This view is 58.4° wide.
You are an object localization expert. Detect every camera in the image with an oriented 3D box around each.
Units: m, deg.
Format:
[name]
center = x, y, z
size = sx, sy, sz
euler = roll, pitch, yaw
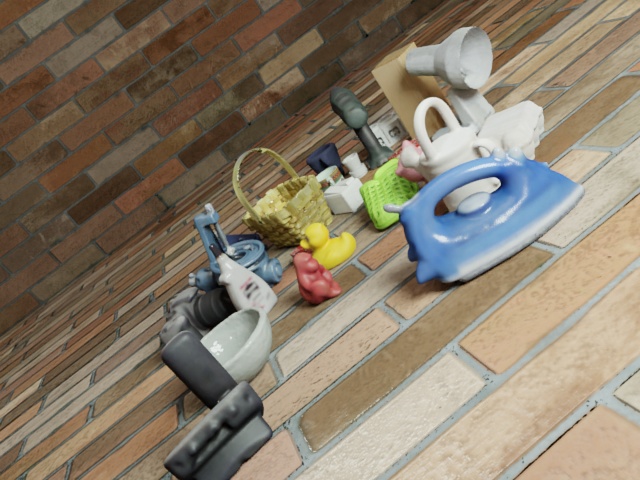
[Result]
[camera]
center = -0.246, 0.151, 1.177
size = 0.136, 0.101, 0.143
euler = -25, 22, 28

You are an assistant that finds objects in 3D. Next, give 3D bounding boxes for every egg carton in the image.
[egg carton]
center = 0.334, -0.182, 1.006
size = 0.107, 0.069, 0.150
euler = -19, 25, 40

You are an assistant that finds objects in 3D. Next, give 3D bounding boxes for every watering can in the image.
[watering can]
center = 0.205, -0.138, 0.932
size = 0.172, 0.194, 0.101
euler = -22, 24, 35

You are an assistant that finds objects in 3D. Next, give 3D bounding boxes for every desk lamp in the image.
[desk lamp]
center = 0.284, -0.329, 1.214
size = 0.118, 0.214, 0.202
euler = -46, 22, -26

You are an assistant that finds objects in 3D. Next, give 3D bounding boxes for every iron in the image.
[iron]
center = 0.219, -0.052, 0.789
size = 0.258, 0.142, 0.118
euler = -33, 20, 10

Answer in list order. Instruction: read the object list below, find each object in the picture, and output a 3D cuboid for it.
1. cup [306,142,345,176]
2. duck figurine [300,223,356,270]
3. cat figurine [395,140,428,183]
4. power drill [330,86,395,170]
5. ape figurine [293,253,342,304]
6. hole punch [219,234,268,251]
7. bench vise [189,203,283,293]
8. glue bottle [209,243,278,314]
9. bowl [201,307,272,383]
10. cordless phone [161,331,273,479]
[cup]
center = 0.026, -0.198, 1.536
size = 0.091, 0.095, 0.117
euler = -35, 19, 3
[duck figurine]
center = 0.010, 0.004, 1.103
size = 0.104, 0.086, 0.077
euler = -25, 22, 29
[cat figurine]
center = 0.201, -0.144, 1.071
size = 0.128, 0.118, 0.067
euler = -35, 19, 3
[power drill]
center = 0.099, -0.288, 1.446
size = 0.075, 0.209, 0.229
euler = -34, 19, 6
[ape figurine]
center = -0.013, 0.061, 0.998
size = 0.076, 0.092, 0.078
euler = -24, 23, 31
[hole punch]
center = -0.194, 0.024, 1.399
size = 0.101, 0.091, 0.109
euler = -27, 21, 24
[bench vise]
center = -0.213, 0.041, 1.194
size = 0.207, 0.220, 0.121
euler = -32, 20, 12
[glue bottle]
center = -0.155, 0.075, 1.085
size = 0.037, 0.173, 0.078
euler = -14, 29, 48
[bowl]
center = -0.137, 0.191, 0.936
size = 0.167, 0.075, 0.167
euler = -32, 20, 13
[cordless phone]
center = -0.165, 0.220, 0.746
size = 0.148, 0.185, 0.094
euler = -45, 21, -23
